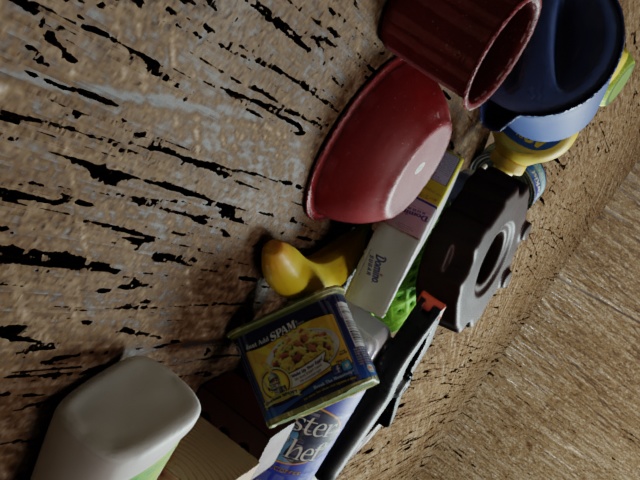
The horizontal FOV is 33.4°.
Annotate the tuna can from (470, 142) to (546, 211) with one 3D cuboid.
[{"bbox_3d":[0.219,-0.073,1.242,0.033,0.086,0.086,-45,161,-35],"label":"tuna can"}]

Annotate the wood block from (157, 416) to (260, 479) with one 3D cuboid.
[{"bbox_3d":[-0.146,0.242,0.842,0.206,0.090,0.090,-61,163,18],"label":"wood block"}]

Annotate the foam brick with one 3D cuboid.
[{"bbox_3d":[-0.070,0.159,0.912,0.051,0.078,0.053,-19,139,-62],"label":"foam brick"}]

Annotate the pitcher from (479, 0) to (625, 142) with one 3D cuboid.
[{"bbox_3d":[0.210,-0.168,0.970,0.149,0.145,0.242,-17,173,12],"label":"pitcher"}]

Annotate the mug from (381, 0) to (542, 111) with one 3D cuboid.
[{"bbox_3d":[0.105,-0.161,0.760,0.117,0.081,0.093,-48,162,-19],"label":"mug"}]

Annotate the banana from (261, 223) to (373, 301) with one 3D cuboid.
[{"bbox_3d":[-0.007,0.018,0.894,0.197,0.037,0.070,-22,122,-65],"label":"banana"}]

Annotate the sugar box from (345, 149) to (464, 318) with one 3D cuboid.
[{"bbox_3d":[0.079,-0.014,0.983,0.176,0.048,0.093,-51,166,-56],"label":"sugar box"}]

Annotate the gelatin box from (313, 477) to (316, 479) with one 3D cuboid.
[{"bbox_3d":[-0.036,0.267,1.210,0.073,0.030,0.089,-27,114,-37],"label":"gelatin box"}]

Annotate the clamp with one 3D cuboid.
[{"bbox_3d":[0.066,0.147,1.078,0.164,0.036,0.210,-35,154,-55],"label":"clamp"}]

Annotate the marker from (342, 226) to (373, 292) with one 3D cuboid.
[{"bbox_3d":[0.020,0.034,0.972,0.020,0.020,0.121,91,23,-62],"label":"marker"}]

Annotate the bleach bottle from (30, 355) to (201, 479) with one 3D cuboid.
[{"bbox_3d":[-0.170,0.199,0.745,0.102,0.068,0.251,-30,153,-53],"label":"bleach bottle"}]

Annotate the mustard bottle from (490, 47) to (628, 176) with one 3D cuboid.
[{"bbox_3d":[0.236,-0.142,1.137,0.192,0.096,0.058,-61,163,21],"label":"mustard bottle"}]

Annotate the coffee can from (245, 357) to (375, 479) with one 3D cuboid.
[{"bbox_3d":[-0.026,0.153,0.977,0.140,0.103,0.102,-61,162,22],"label":"coffee can"}]

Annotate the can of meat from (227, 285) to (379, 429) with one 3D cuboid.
[{"bbox_3d":[-0.012,0.095,0.865,0.102,0.084,0.057,-25,167,10],"label":"can of meat"}]

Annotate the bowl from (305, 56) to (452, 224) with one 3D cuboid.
[{"bbox_3d":[0.058,-0.070,0.859,0.162,0.055,0.162,-49,163,-21],"label":"bowl"}]

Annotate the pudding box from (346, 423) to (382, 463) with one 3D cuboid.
[{"bbox_3d":[0.017,0.201,1.216,0.039,0.090,0.113,-60,164,26],"label":"pudding box"}]
